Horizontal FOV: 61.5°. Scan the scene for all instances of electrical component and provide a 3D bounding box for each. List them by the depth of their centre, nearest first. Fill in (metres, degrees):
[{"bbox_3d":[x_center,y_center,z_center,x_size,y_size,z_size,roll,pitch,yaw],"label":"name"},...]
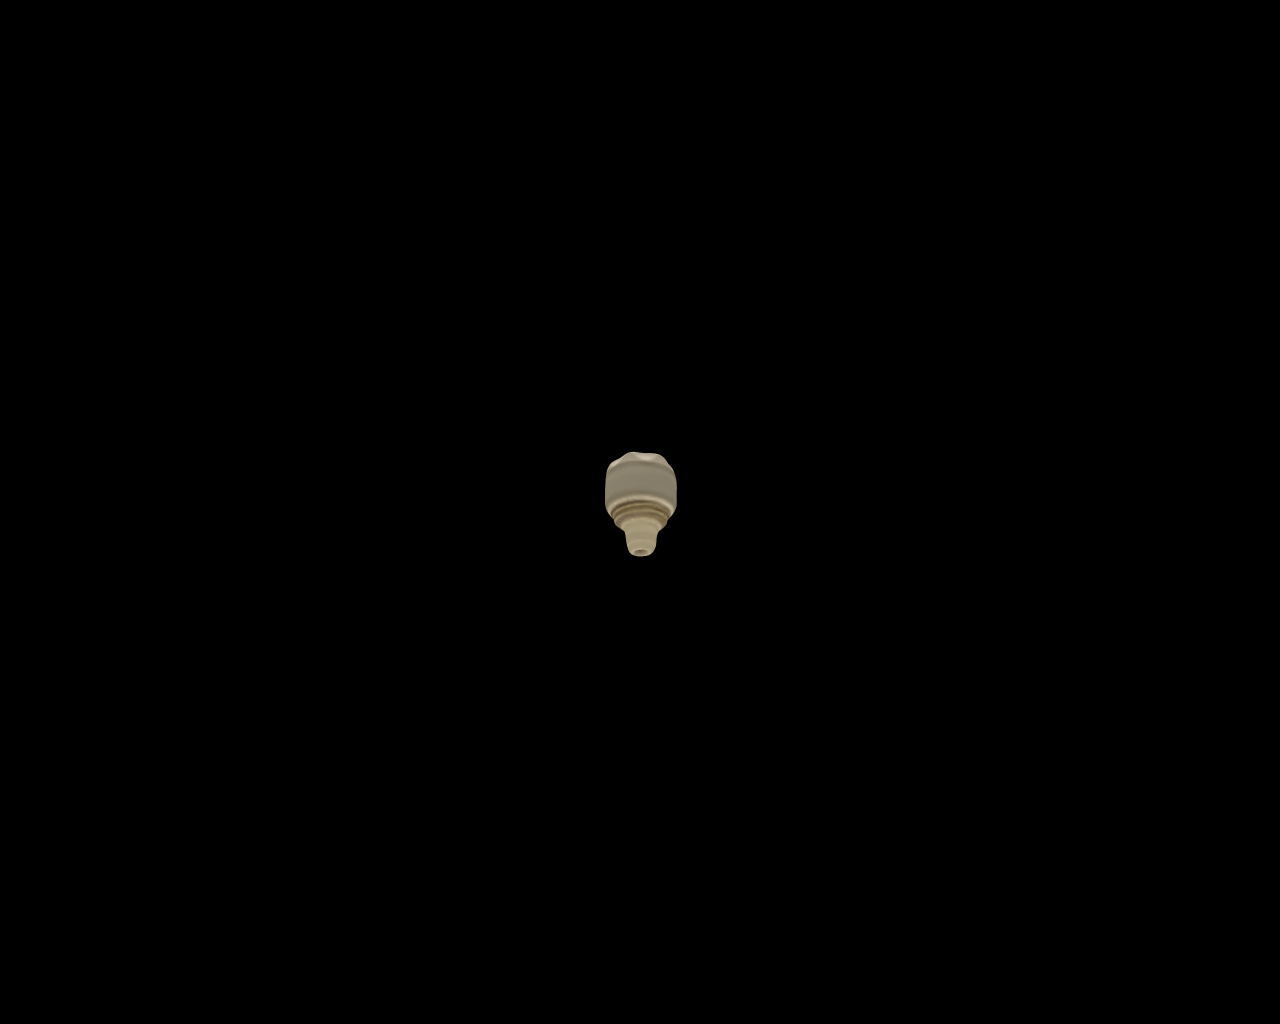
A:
[{"bbox_3d":[0.001,-0.003,0.650,0.043,0.062,0.043,0,-26,0],"label":"electrical component"}]
